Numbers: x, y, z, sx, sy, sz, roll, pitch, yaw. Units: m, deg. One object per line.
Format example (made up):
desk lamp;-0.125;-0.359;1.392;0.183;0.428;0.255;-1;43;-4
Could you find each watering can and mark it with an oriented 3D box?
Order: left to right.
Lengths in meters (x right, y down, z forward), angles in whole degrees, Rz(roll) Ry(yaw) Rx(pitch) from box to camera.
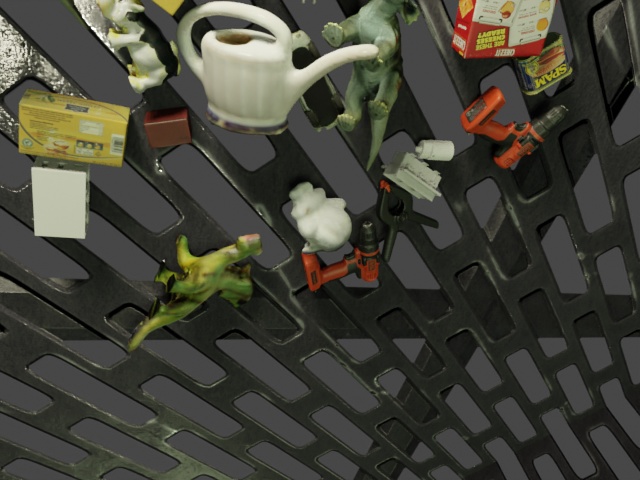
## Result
watering can;-0.083;-0.273;0.868;0.348;0.106;0.219;17;136;10

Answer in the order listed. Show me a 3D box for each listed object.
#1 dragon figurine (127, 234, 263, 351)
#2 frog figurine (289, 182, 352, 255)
dragon figurine;-0.263;0.124;1.188;0.241;0.125;0.403;15;123;-35
frog figurine;0.003;-0.056;1.116;0.139;0.123;0.156;-33;128;-33
